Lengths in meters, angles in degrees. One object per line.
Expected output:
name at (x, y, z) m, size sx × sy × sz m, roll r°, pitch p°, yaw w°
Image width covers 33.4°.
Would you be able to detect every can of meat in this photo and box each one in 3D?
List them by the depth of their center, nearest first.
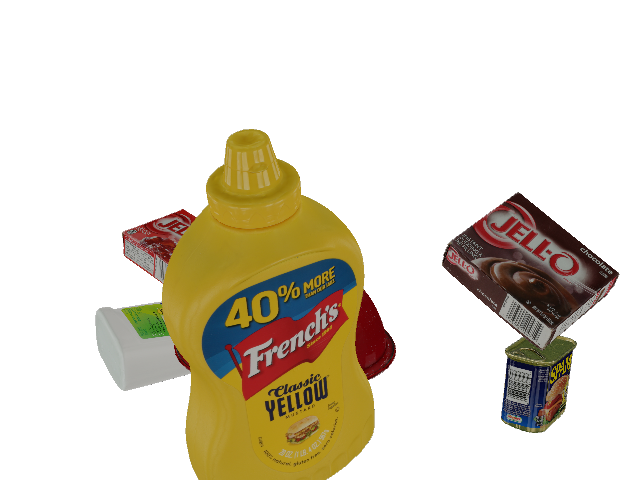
can of meat at (0.241, 0.156, 1.183) m, size 0.058 × 0.084 × 0.101 m, roll 12°, pitch 16°, yaw 30°

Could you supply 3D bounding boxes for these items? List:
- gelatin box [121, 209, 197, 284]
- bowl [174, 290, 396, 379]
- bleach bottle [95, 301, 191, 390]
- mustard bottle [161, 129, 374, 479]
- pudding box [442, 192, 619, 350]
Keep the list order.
gelatin box at (-0.128, 0.008, 0.987) m, size 0.073 × 0.030 × 0.089 m, roll -24°, pitch 41°, yaw -39°
bowl at (-0.024, 0.052, 0.768) m, size 0.162 × 0.055 × 0.162 m, roll 2°, pitch 17°, yaw -1°
bleach bottle at (-0.118, 0.097, 1.202) m, size 0.250 × 0.068 × 0.103 m, roll -12°, pitch 33°, yaw -25°
mustard bottle at (-0.024, 0.035, 0.502) m, size 0.096 × 0.192 × 0.058 m, roll -19°, pitch 37°, yaw -20°
pudding box at (0.170, 0.023, 0.871) m, size 0.089 × 0.113 × 0.039 m, roll -34°, pitch -24°, yaw -29°
